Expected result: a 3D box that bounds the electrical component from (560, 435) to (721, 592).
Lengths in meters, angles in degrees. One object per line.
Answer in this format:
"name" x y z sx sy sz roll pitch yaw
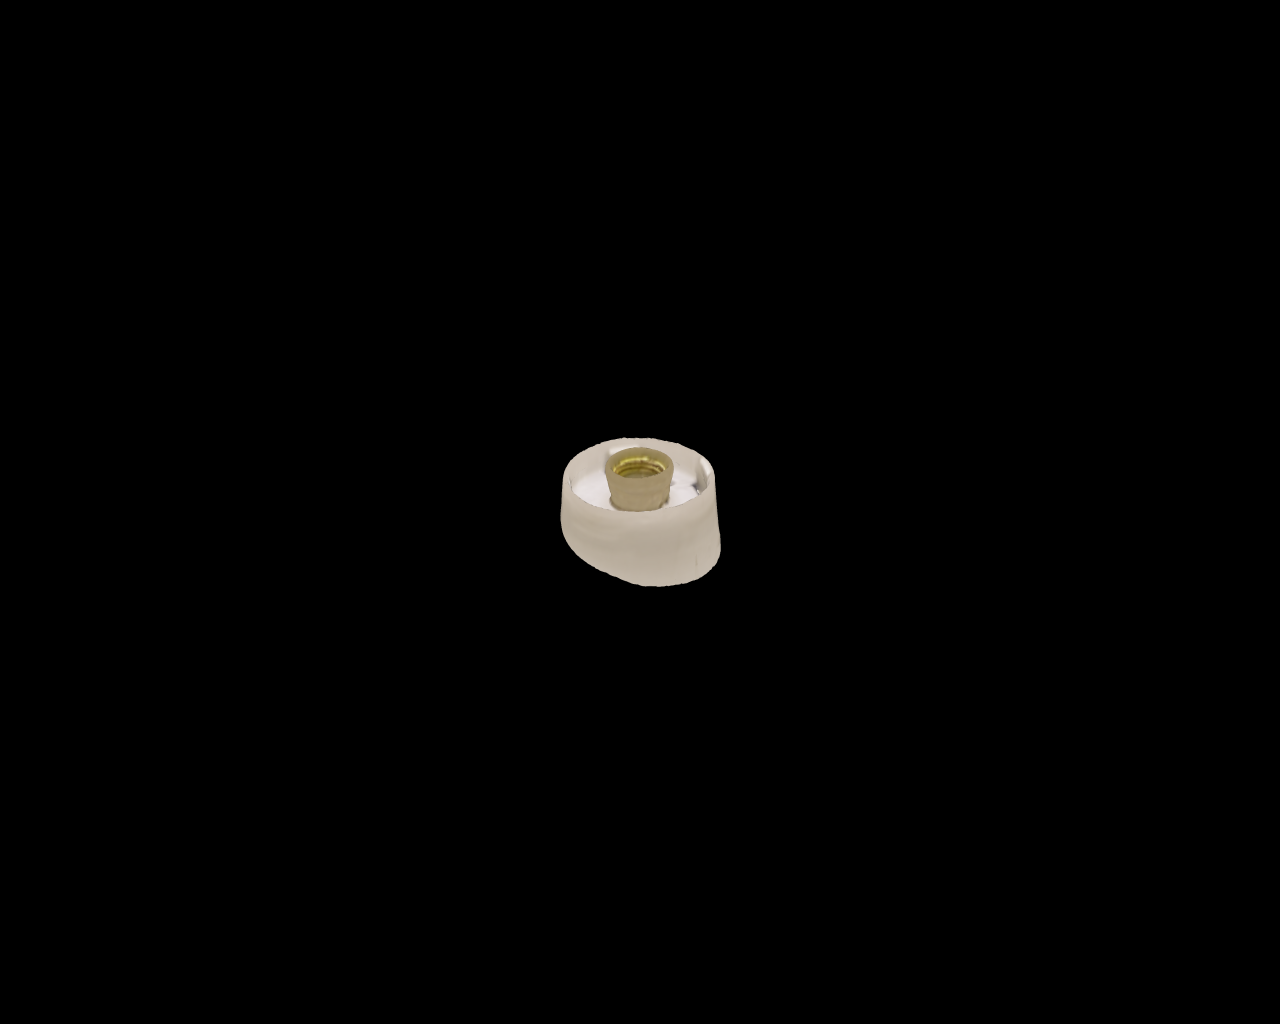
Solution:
"electrical component" 0.001 -0.003 0.650 0.099 0.064 0.099 0 32 0
